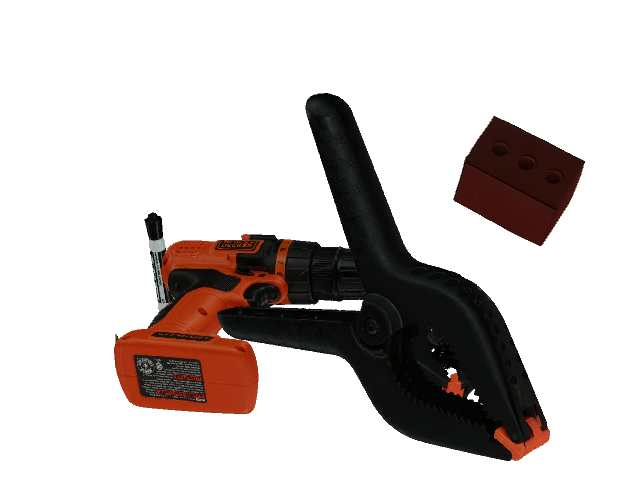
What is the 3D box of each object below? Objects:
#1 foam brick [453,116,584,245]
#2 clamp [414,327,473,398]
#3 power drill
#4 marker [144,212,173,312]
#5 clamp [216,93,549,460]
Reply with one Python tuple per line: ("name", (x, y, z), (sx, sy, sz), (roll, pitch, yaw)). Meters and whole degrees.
("foam brick", (0.147, -0.044, 0.794), (0.078, 0.053, 0.051), (29, -31, 13))
("clamp", (0.128, 0.103, 1.049), (0.120, 0.039, 0.171), (-7, 30, -8))
("power drill", (-0.055, 0.055, 0.794), (0.185, 0.057, 0.187), (0, 24, 17))
("marker", (-0.178, 0.026, 1.186), (0.020, 0.121, 0.020), (-4, 25, 2))
("clamp", (0.037, 0.031, 0.562), (0.210, 0.165, 0.036), (35, 31, 30))
